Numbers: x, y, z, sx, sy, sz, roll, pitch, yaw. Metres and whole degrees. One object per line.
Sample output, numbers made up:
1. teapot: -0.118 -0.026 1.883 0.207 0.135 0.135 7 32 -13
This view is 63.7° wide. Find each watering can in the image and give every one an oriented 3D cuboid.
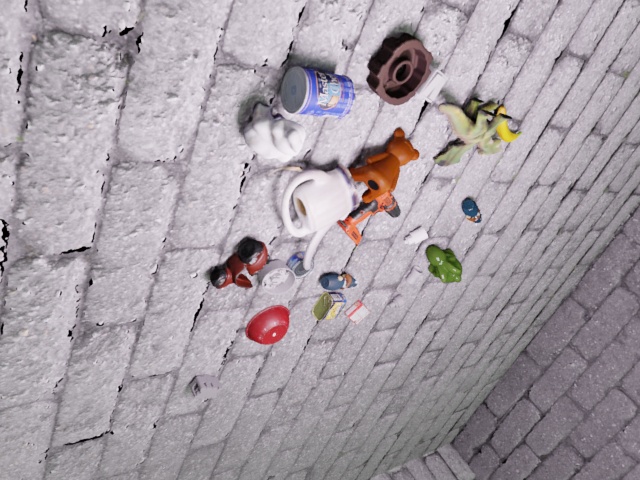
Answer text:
1. watering can: 0.004 -0.072 1.427 0.226 0.106 0.339 -29 139 -15

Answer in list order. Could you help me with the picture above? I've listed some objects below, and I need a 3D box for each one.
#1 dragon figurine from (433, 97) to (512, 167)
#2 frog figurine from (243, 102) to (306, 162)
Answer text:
1. dragon figurine: 0.440 -0.312 1.573 0.411 0.124 0.237 -4 137 -36
2. frog figurine: -0.095 -0.224 1.156 0.123 0.162 0.134 -36 141 -3
